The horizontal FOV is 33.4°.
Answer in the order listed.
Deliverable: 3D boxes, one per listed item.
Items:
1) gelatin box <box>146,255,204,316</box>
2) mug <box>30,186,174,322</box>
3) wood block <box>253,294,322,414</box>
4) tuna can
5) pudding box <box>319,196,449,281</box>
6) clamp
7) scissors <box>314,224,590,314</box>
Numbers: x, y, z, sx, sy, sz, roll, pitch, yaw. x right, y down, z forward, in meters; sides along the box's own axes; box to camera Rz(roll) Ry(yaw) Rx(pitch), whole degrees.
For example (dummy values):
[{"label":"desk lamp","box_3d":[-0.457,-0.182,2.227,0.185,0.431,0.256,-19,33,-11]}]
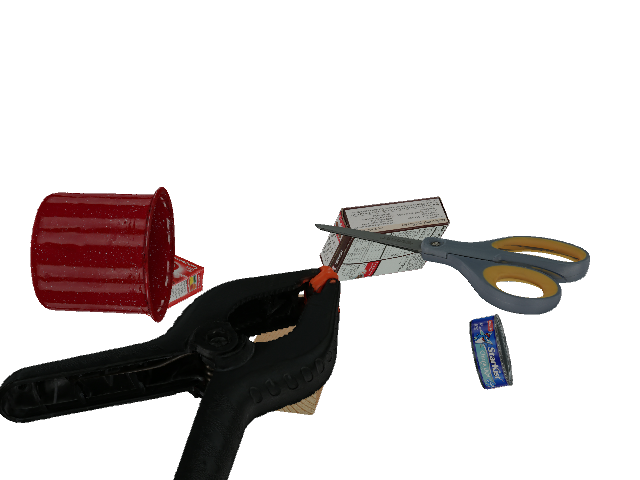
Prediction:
[{"label":"gelatin box","box_3d":[-0.171,0.034,1.043,0.089,0.030,0.073,23,31,30]},{"label":"mug","box_3d":[-0.148,0.008,0.747,0.081,0.093,0.117,2,2,3]},{"label":"wood block","box_3d":[-0.034,0.150,1.461,0.091,0.090,0.206,6,18,7]},{"label":"tuna can","box_3d":[0.202,0.132,1.263,0.034,0.086,0.086,-12,-3,14]},{"label":"pudding box","box_3d":[0.065,-0.001,1.093,0.113,0.039,0.090,-9,-31,-22]},{"label":"clamp","box_3d":[-0.043,0.065,0.481,0.171,0.039,0.120,-27,50,-31]},{"label":"scissors","box_3d":[0.087,0.017,0.752,0.202,0.016,0.096,3,30,11]}]
